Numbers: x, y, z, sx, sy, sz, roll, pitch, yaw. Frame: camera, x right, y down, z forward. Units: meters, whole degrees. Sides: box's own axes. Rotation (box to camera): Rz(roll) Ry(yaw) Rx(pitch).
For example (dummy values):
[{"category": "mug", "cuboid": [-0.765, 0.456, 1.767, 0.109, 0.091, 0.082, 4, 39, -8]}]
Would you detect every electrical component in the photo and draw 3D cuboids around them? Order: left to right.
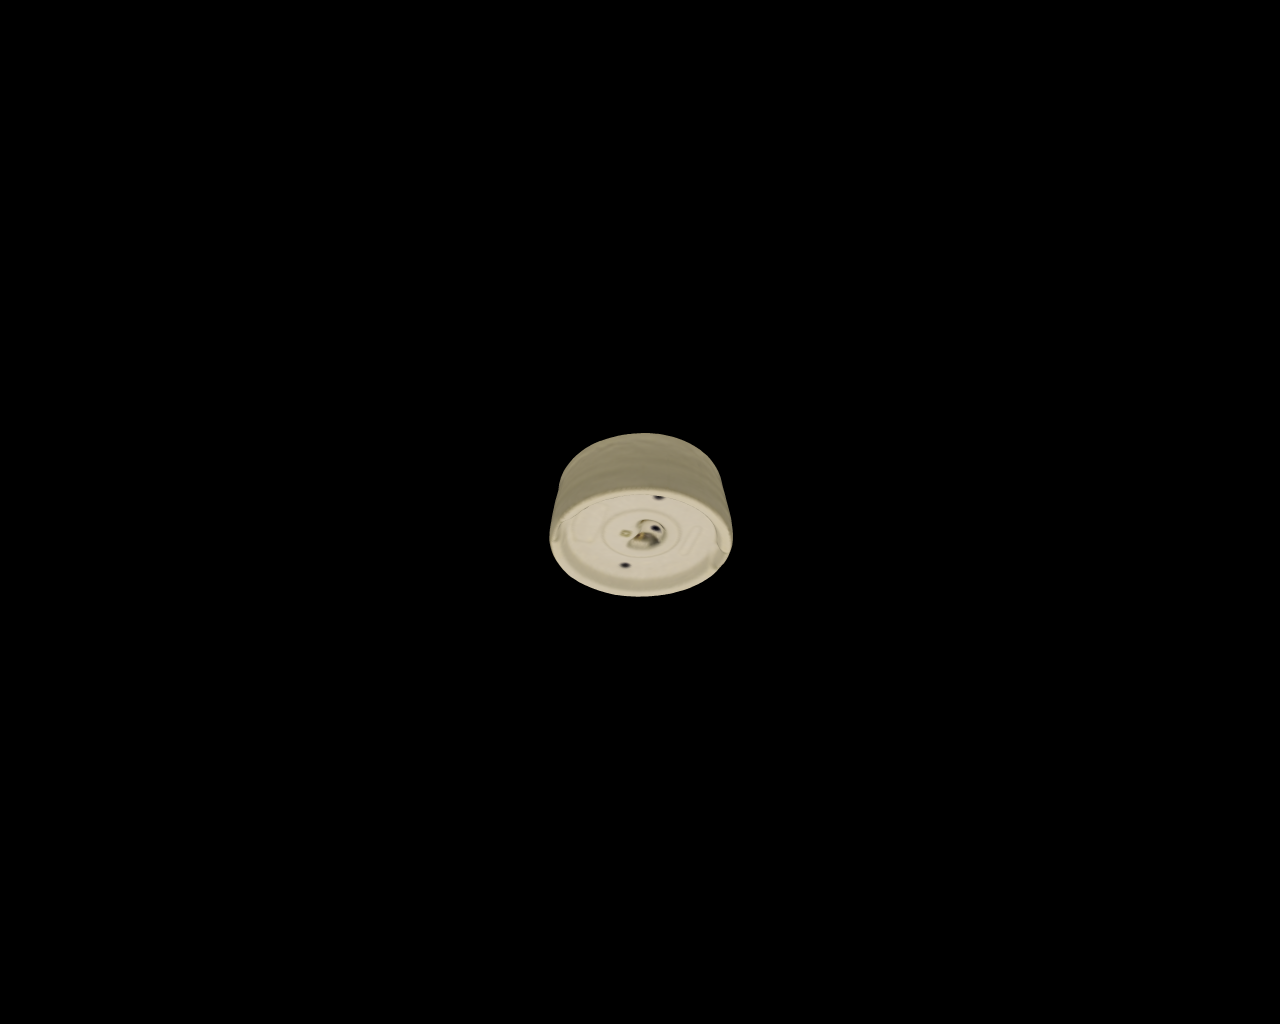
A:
[{"category": "electrical component", "cuboid": [0.001, -0.003, 0.650, 0.108, 0.060, 0.108, 0, -39, 0]}]
